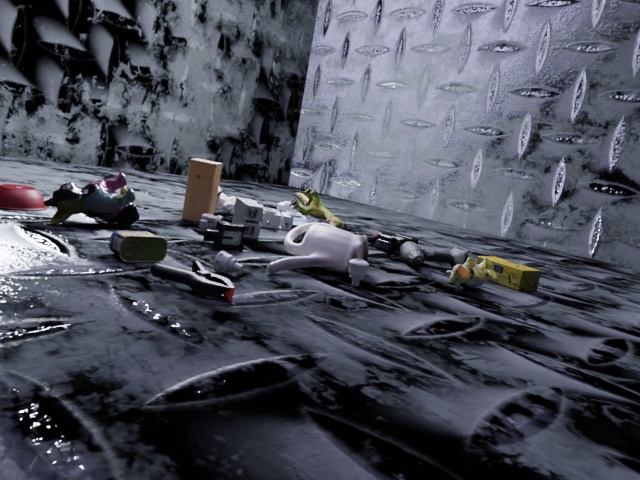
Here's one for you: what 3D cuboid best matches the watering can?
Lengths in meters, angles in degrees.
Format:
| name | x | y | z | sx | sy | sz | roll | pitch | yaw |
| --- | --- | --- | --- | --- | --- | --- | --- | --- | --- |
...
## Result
| name | x | y | z | sx | sy | sz | roll | pitch | yaw |
| --- | --- | --- | --- | --- | --- | --- | --- | --- | --- |
| watering can | 0.007 | 0.035 | 1.326 | 0.225 | 0.102 | 0.353 | 14 | 24 | 10 |

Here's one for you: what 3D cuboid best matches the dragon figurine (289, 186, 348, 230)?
| name | x | y | z | sx | sy | sz | roll | pitch | yaw |
| --- | --- | --- | --- | --- | --- | --- | --- | --- | --- |
| dragon figurine | 0.006 | -0.106 | 2.115 | 0.241 | 0.122 | 0.413 | 40 | 3 | -13 |

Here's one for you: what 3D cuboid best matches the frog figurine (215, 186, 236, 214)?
| name | x | y | z | sx | sy | sz | roll | pitch | yaw |
| --- | --- | --- | --- | --- | --- | --- | --- | --- | --- |
| frog figurine | -0.393 | -0.141 | 2.035 | 0.137 | 0.125 | 0.156 | 6 | -32 | 39 |
